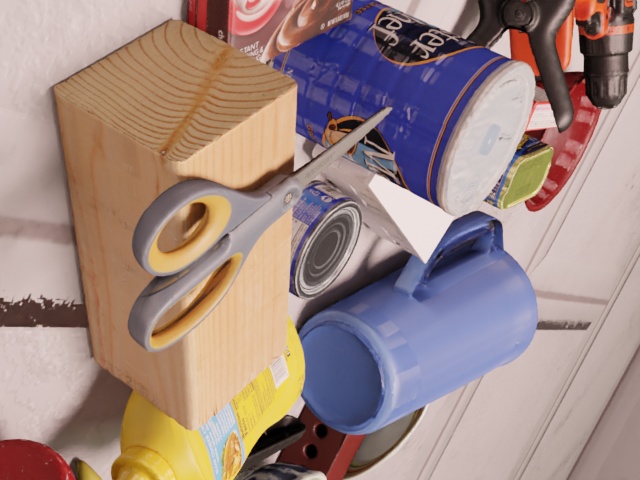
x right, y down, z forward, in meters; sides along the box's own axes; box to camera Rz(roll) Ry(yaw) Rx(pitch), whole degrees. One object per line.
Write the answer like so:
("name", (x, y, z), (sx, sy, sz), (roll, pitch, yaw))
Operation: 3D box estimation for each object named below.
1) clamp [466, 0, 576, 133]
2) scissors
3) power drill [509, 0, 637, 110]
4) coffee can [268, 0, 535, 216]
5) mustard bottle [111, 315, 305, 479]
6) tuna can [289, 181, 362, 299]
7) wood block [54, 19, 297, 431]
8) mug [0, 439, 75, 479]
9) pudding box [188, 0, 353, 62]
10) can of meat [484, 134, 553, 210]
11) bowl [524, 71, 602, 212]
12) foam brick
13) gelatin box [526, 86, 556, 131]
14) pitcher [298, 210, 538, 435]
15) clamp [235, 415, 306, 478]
("clamp", (0.151, -0.176, 0.861), (0.039, 0.120, 0.171), (-22, 117, -83))
("scissors", (-0.027, -0.030, 0.533), (0.201, 0.016, 0.096), (-49, 153, -21))
("power drill", (0.232, -0.198, 0.961), (0.187, 0.057, 0.184), (-26, 115, -52))
("coffee can", (0.050, -0.091, 0.680), (0.102, 0.140, 0.103), (-43, 150, -33))
("mustard bottle", (-0.078, 0.114, 0.701), (0.191, 0.058, 0.096), (-47, 127, -52))
("tuna can", (-0.005, 0.001, 0.803), (0.086, 0.034, 0.086), (-43, 150, -33))
("wood block", (-0.075, -0.003, 0.599), (0.090, 0.090, 0.206), (-39, 148, -36))
("mug", (-0.159, 0.167, 0.603), (0.093, 0.117, 0.081), (-83, 171, -45))
("pudding box", (-0.024, -0.152, 0.594), (0.113, 0.039, 0.090), (-37, 147, -41))
("can of meat", (0.153, -0.073, 0.965), (0.101, 0.084, 0.057), (-23, 136, -53))
("bowl", (0.234, -0.113, 1.109), (0.161, 0.055, 0.162), (-43, 150, -33))
("foam brick", (0.001, 0.197, 1.006), (0.078, 0.053, 0.051), (-64, 155, 6))
("gelatin box", (0.173, -0.125, 0.959), (0.089, 0.073, 0.030), (-15, 129, -57))
("pitcher", (0.088, 0.076, 0.961), (0.145, 0.149, 0.242), (-26, 175, 39))
("clamp", (-0.082, 0.164, 0.828), (0.209, 0.036, 0.165), (-40, 149, -33))
